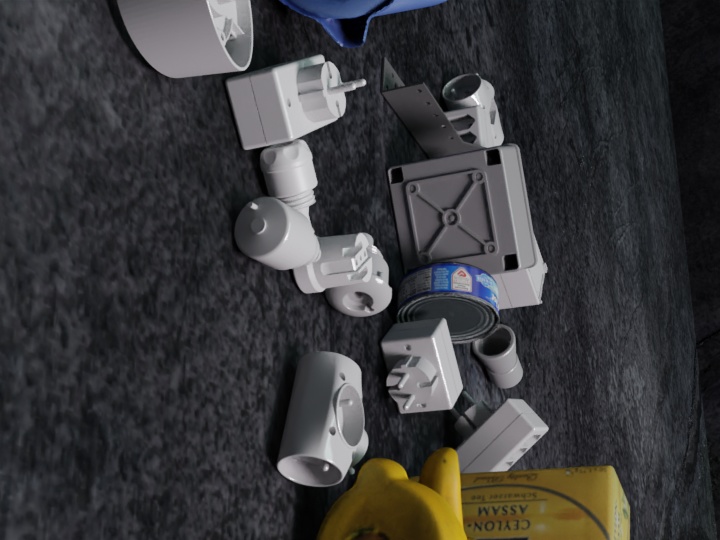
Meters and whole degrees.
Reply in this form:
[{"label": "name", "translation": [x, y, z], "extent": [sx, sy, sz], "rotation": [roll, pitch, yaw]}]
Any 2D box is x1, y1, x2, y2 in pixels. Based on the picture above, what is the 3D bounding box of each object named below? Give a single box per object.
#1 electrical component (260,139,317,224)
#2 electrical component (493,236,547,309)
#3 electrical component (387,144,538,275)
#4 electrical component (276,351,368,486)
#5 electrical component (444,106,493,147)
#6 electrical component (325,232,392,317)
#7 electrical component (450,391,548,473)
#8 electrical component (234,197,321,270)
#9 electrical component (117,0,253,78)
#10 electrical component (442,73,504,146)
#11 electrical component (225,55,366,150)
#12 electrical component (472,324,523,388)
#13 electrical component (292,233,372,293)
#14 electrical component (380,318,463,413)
[{"label": "electrical component", "translation": [-0.045, -0.055, 0.720], "extent": [0.035, 0.035, 0.061], "rotation": [-48, 129, -61]}, {"label": "electrical component", "translation": [0.151, -0.014, 1.123], "extent": [0.061, 0.061, 0.096], "rotation": [-70, 144, -48]}, {"label": "electrical component", "translation": [0.089, -0.047, 0.932], "extent": [0.056, 0.109, 0.108], "rotation": [-16, 97, -64]}, {"label": "electrical component", "translation": [-0.019, 0.107, 0.711], "extent": [0.079, 0.044, 0.077], "rotation": [57, 33, -45]}, {"label": "electrical component", "translation": [0.113, -0.113, 1.086], "extent": [0.076, 0.047, 0.083], "rotation": [17, 66, -64]}, {"label": "electrical component", "translation": [0.000, 0.000, 0.794], "extent": [0.062, 0.048, 0.048], "rotation": [-87, 155, -42]}, {"label": "electrical component", "translation": [0.111, 0.144, 0.972], "extent": [0.075, 0.083, 0.047], "rotation": [48, 13, 22]}, {"label": "electrical component", "translation": [-0.048, -0.019, 0.692], "extent": [0.078, 0.040, 0.040], "rotation": [29, 56, -61]}, {"label": "electrical component", "translation": [-0.092, -0.158, 0.609], "extent": [0.099, 0.064, 0.099], "rotation": [-8, 90, -67]}, {"label": "electrical component", "translation": [0.121, -0.174, 1.131], "extent": [0.077, 0.043, 0.079], "rotation": [60, 32, -40]}, {"label": "electrical component", "translation": [-0.034, -0.116, 0.714], "extent": [0.083, 0.076, 0.047], "rotation": [-40, 119, -63]}, {"label": "electrical component", "translation": [0.143, 0.090, 1.094], "extent": [0.065, 0.044, 0.044], "rotation": [63, 29, -46]}, {"label": "electrical component", "translation": [-0.019, -0.006, 0.745], "extent": [0.040, 0.046, 0.040], "rotation": [-7, 90, -71]}, {"label": "electrical component", "translation": [0.045, 0.085, 0.860], "extent": [0.076, 0.047, 0.065], "rotation": [-47, 125, -61]}]
